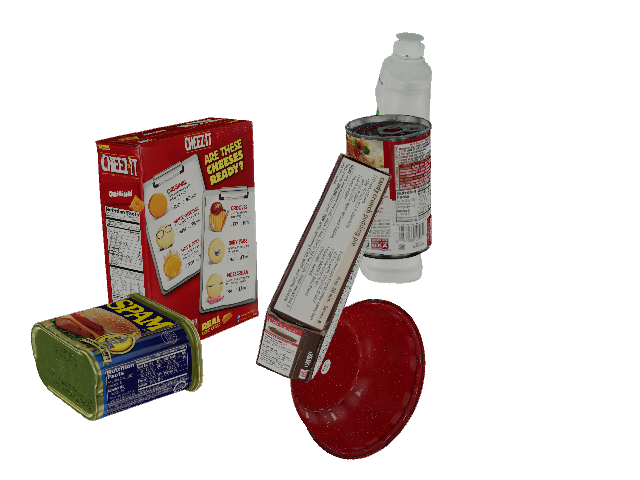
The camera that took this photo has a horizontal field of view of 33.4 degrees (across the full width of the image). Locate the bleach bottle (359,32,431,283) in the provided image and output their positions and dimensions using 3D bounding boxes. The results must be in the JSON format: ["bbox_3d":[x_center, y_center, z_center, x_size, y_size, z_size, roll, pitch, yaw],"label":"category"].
[{"bbox_3d":[0.081,-0.087,1.109,0.068,0.251,0.102,1,27,-8],"label":"bleach bottle"}]

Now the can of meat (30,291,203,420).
[{"bbox_3d":[-0.148,0.082,0.765,0.083,0.057,0.102,-15,23,-38],"label":"can of meat"}]

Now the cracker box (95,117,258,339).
[{"bbox_3d":[-0.140,-0.007,1.076,0.072,0.214,0.163,9,18,35],"label":"cracker box"}]

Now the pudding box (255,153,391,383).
[{"bbox_3d":[0.001,0.018,0.634,0.039,0.113,0.090,21,-26,3],"label":"pudding box"}]

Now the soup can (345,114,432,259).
[{"bbox_3d":[0.056,-0.043,0.854,0.068,0.102,0.068,-3,21,1],"label":"soup can"}]

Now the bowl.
[{"bbox_3d":[0.022,0.127,1.034,0.162,0.162,0.055,0,-18,46],"label":"bowl"}]
